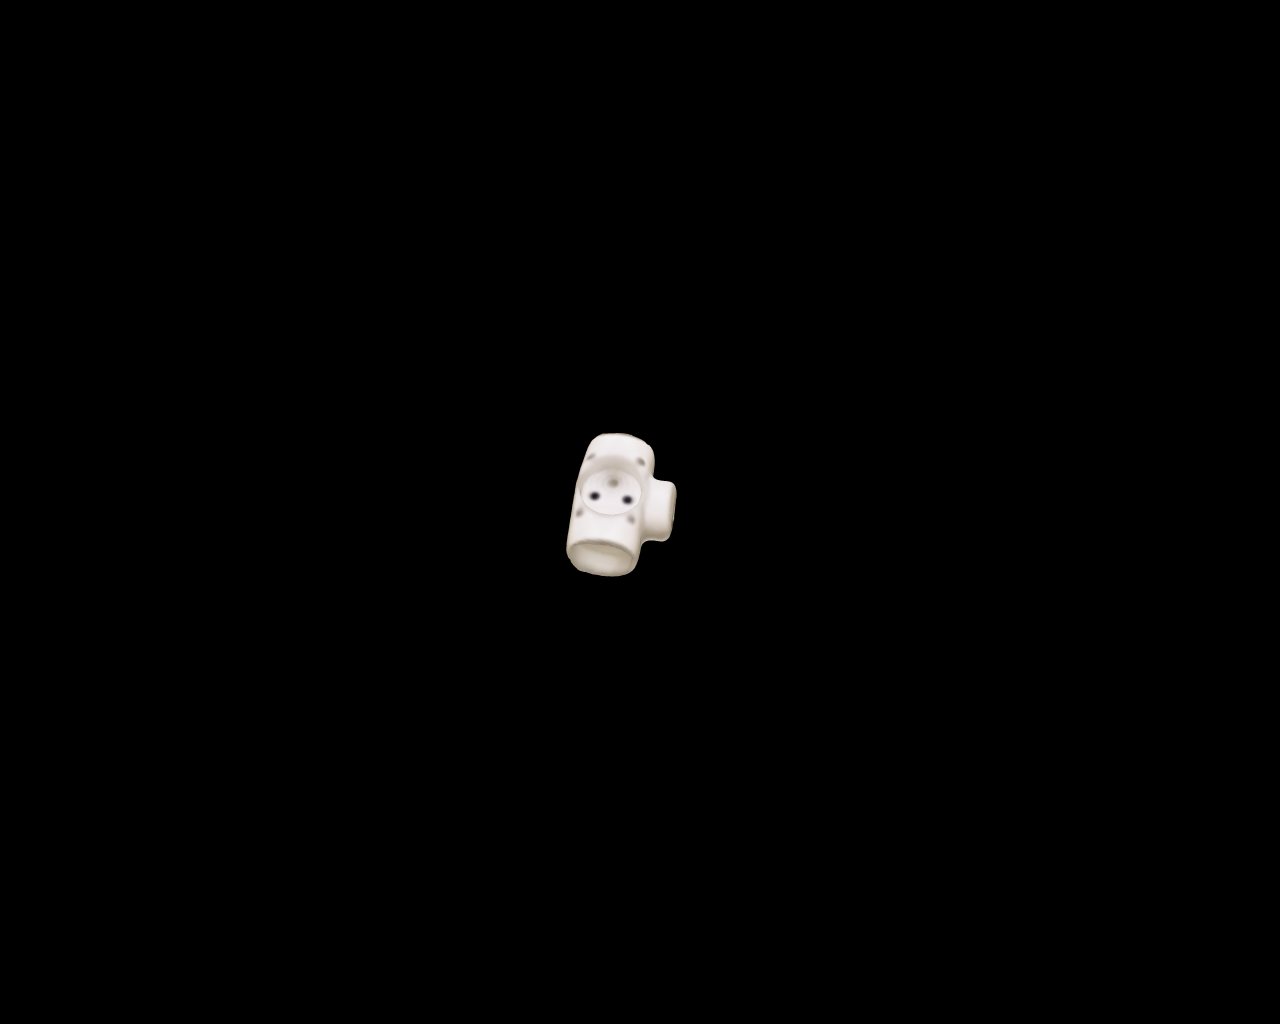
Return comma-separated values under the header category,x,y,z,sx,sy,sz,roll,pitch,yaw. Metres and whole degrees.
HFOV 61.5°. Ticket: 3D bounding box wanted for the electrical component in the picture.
category,x,y,z,sx,sy,sz,roll,pitch,yaw
electrical component,0.001,-0.003,0.650,0.079,0.077,0.044,7,-32,5
